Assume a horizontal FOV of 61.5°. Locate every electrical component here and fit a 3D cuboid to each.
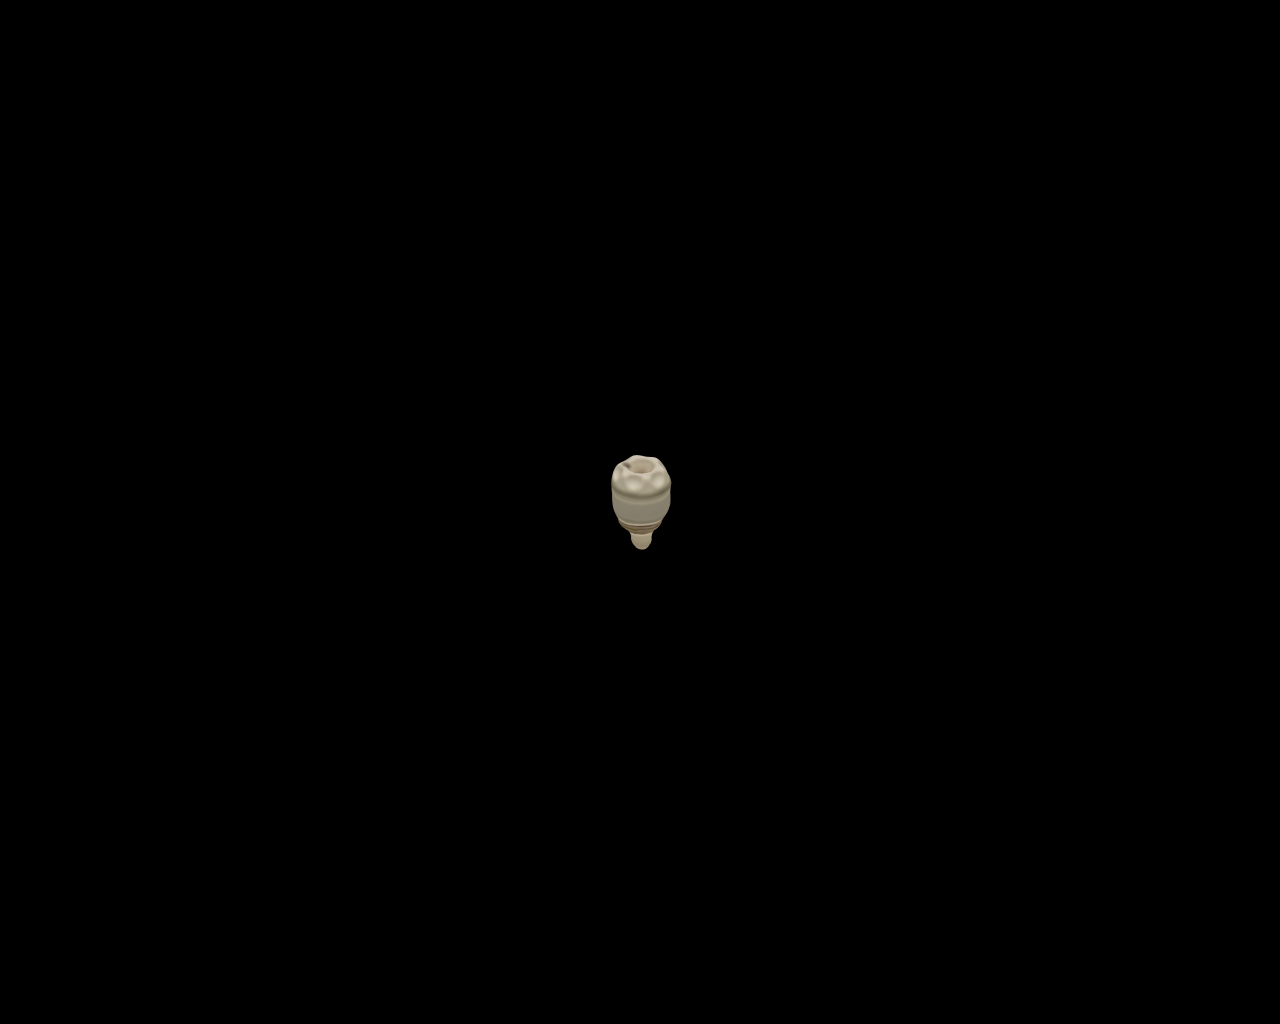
[{"bbox_3d":[0.001,-0.003,0.650,0.035,0.061,0.035,0,34,0],"label":"electrical component"}]
